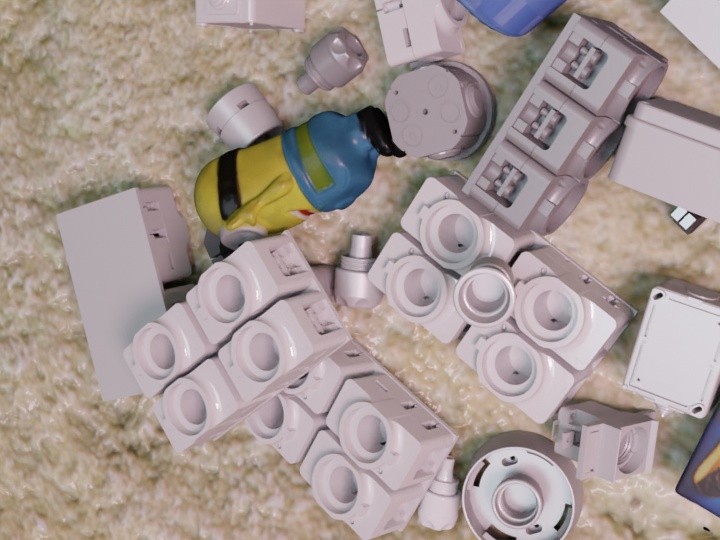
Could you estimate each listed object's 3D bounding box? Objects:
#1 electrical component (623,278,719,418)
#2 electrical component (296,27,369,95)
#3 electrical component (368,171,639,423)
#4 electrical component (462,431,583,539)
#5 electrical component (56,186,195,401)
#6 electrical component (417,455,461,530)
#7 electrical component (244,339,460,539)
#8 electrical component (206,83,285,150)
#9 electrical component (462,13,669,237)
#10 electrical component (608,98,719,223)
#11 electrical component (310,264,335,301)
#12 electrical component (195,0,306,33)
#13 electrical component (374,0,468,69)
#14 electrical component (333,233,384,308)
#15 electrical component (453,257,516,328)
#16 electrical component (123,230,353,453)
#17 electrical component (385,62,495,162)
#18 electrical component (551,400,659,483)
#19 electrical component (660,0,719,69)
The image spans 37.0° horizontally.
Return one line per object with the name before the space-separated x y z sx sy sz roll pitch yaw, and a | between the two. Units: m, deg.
electrical component | 0.236 0.061 0.782 0.062 0.061 0.096 21 107 26
electrical component | -0.027 -0.172 0.910 0.062 0.043 0.043 -33 80 31
electrical component | 0.107 0.020 0.851 0.186 0.060 0.105 40 115 19
electrical component | 0.131 0.182 0.873 0.099 0.064 0.099 1 93 17
electrical component | -0.212 0.022 1.035 0.105 0.060 0.186 -14 90 31
electrical component | 0.069 0.187 0.912 0.035 0.035 0.061 16 103 27
electrical component | -0.021 0.127 0.921 0.186 0.060 0.105 40 115 30
electrical component | -0.100 -0.129 0.953 0.055 0.055 0.047 -45 79 27
electrical component | 0.154 -0.104 0.788 0.062 0.089 0.150 40 115 19
electrical component | 0.241 -0.075 0.750 0.113 0.078 0.057 26 112 25
electrical component | -0.040 0.014 0.943 0.040 0.046 0.040 5 100 29
electrical component | -0.096 -0.235 0.909 0.062 0.096 0.061 7 100 30
electrical component | 0.049 -0.212 0.856 0.056 0.050 0.089 -11 92 31
electrical component | 0.000 0.000 0.920 0.043 0.043 0.062 9 100 29
electrical component | 0.093 0.013 0.782 0.044 0.065 0.044 2 103 11
electrical component | -0.110 0.064 0.902 0.186 0.060 0.105 -38 77 33
electrical component | 0.063 -0.126 0.860 0.080 0.051 0.080 5 100 29
electrical component | 0.185 0.128 0.817 0.064 0.081 0.042 20 108 50
electrical component | 0.308 -0.203 0.702 0.105 0.060 0.186 49 117 15
